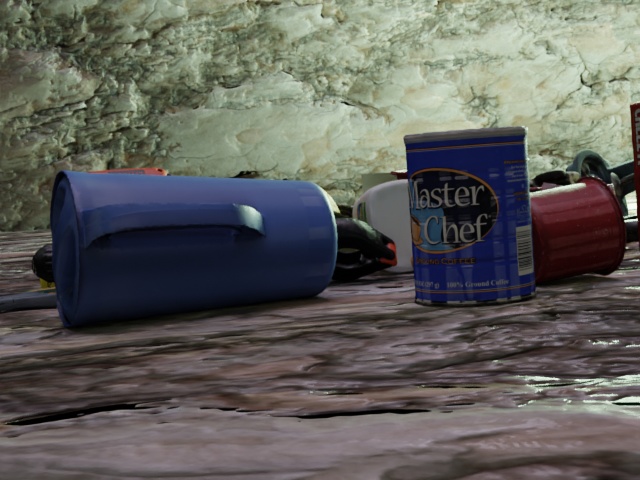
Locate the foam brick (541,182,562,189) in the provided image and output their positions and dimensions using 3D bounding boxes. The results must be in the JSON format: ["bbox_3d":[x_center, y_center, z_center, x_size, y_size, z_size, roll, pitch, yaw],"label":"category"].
[{"bbox_3d":[0.259,-0.018,1.103,0.078,0.051,0.053,14,-33,26],"label":"foam brick"}]

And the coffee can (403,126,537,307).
[{"bbox_3d":[0.125,-0.021,0.891,0.103,0.140,0.103,-4,4,0],"label":"coffee can"}]

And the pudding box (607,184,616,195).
[{"bbox_3d":[0.269,-0.019,1.171,0.114,0.039,0.090,-5,37,17],"label":"pudding box"}]

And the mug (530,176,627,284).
[{"bbox_3d":[0.212,-0.013,0.975,0.081,0.093,0.117,-11,40,-18],"label":"mug"}]

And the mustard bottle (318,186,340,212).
[{"bbox_3d":[-0.050,-0.015,1.329,0.058,0.096,0.191,-31,-13,37],"label":"mustard bottle"}]

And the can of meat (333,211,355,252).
[{"bbox_3d":[-0.003,-0.006,1.225,0.102,0.057,0.084,19,-4,3],"label":"can of meat"}]

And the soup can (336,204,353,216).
[{"bbox_3d":[0.015,-0.016,1.486,0.068,0.068,0.102,-5,4,-15],"label":"soup can"}]

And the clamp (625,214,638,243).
[{"bbox_3d":[0.341,-0.009,1.231,0.209,0.036,0.165,-8,2,-21],"label":"clamp"}]

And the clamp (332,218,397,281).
[{"bbox_3d":[-0.007,0.001,1.074,0.171,0.039,0.120,-4,-37,-1],"label":"clamp"}]

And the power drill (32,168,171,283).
[{"bbox_3d":[-0.220,-0.013,1.166,0.184,0.057,0.188,-2,31,-14],"label":"power drill"}]

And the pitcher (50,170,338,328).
[{"bbox_3d":[-0.108,0.001,0.935,0.242,0.145,0.149,-3,31,-23],"label":"pitcher"}]

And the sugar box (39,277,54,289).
[{"bbox_3d":[-0.228,0.031,1.218,0.176,0.048,0.093,-7,6,-10],"label":"sugar box"}]

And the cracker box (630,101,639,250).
[{"bbox_3d":[0.433,-0.070,1.104,0.213,0.164,0.072,-5,2,-15],"label":"cracker box"}]

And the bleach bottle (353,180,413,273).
[{"bbox_3d":[0.076,-0.011,1.257,0.068,0.102,0.251,-11,-2,-5],"label":"bleach bottle"}]

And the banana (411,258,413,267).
[{"bbox_3d":[0.193,0.013,1.081,0.198,0.037,0.069,-2,4,30],"label":"banana"}]

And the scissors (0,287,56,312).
[{"bbox_3d":[-0.298,0.063,1.048,0.096,0.016,0.201,-2,5,34],"label":"scissors"}]

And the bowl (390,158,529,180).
[{"bbox_3d":[0.164,-0.061,1.243,0.162,0.055,0.162,-6,5,0],"label":"bowl"}]
